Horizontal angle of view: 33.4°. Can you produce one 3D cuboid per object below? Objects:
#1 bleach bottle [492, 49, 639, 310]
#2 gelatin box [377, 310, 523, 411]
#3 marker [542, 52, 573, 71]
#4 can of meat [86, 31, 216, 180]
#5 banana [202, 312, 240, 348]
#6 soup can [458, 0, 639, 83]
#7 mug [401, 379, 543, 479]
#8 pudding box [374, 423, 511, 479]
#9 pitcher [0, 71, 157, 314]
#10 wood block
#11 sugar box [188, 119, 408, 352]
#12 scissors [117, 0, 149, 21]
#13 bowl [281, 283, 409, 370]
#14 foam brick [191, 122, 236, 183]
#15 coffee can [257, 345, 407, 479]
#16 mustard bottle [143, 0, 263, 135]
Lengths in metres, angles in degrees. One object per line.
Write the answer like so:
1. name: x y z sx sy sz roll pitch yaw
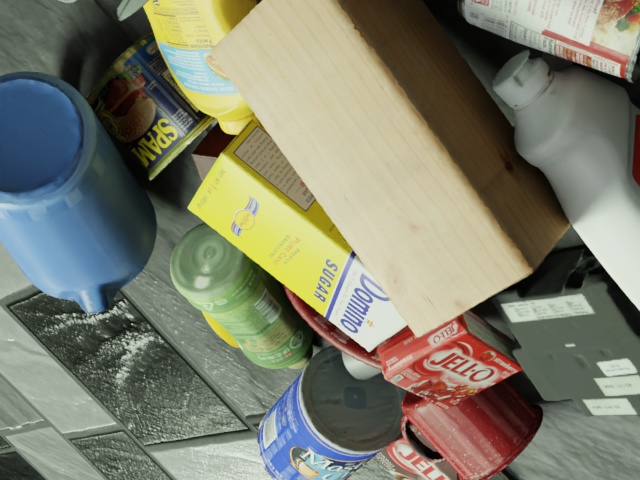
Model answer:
1. bleach bottle: 0.193 -0.010 0.621 0.250 0.102 0.068 41 143 -15
2. gelatin box: 0.097 0.088 0.787 0.073 0.030 0.089 -33 140 22
3. marker: 0.130 -0.059 0.656 0.020 0.020 0.121 22 111 22
4. can of meat: -0.132 -0.108 0.850 0.084 0.057 0.102 47 144 -8
5. banana: -0.085 0.038 0.988 0.069 0.037 0.198 33 144 7
6. soup can: 0.134 -0.134 0.576 0.102 0.068 0.068 25 143 19
7. mug: 0.115 0.147 0.886 0.081 0.093 0.117 47 130 -5
8. pudding box: 0.116 0.217 1.010 0.113 0.039 0.090 42 145 -5
9. pitcher: -0.217 -0.050 0.869 0.149 0.145 0.243 32 165 8
10. wood block: 0.045 -0.062 0.623 0.090 0.090 0.206 -35 92 37
11. sugar box: -0.005 0.001 0.769 0.176 0.048 0.093 40 148 -1
12. scissors: -0.102 -0.187 0.654 0.202 0.016 0.096 2 135 51
13. bowl: 0.048 0.033 0.850 0.162 0.055 0.162 23 142 19
14. foam brick: -0.058 -0.052 0.851 0.053 0.051 0.078 12 137 32
15. coffee can: 0.009 0.171 0.997 0.103 0.102 0.140 37 145 2
16. mustard bottle: -0.077 -0.147 0.754 0.096 0.058 0.191 11 136 36
